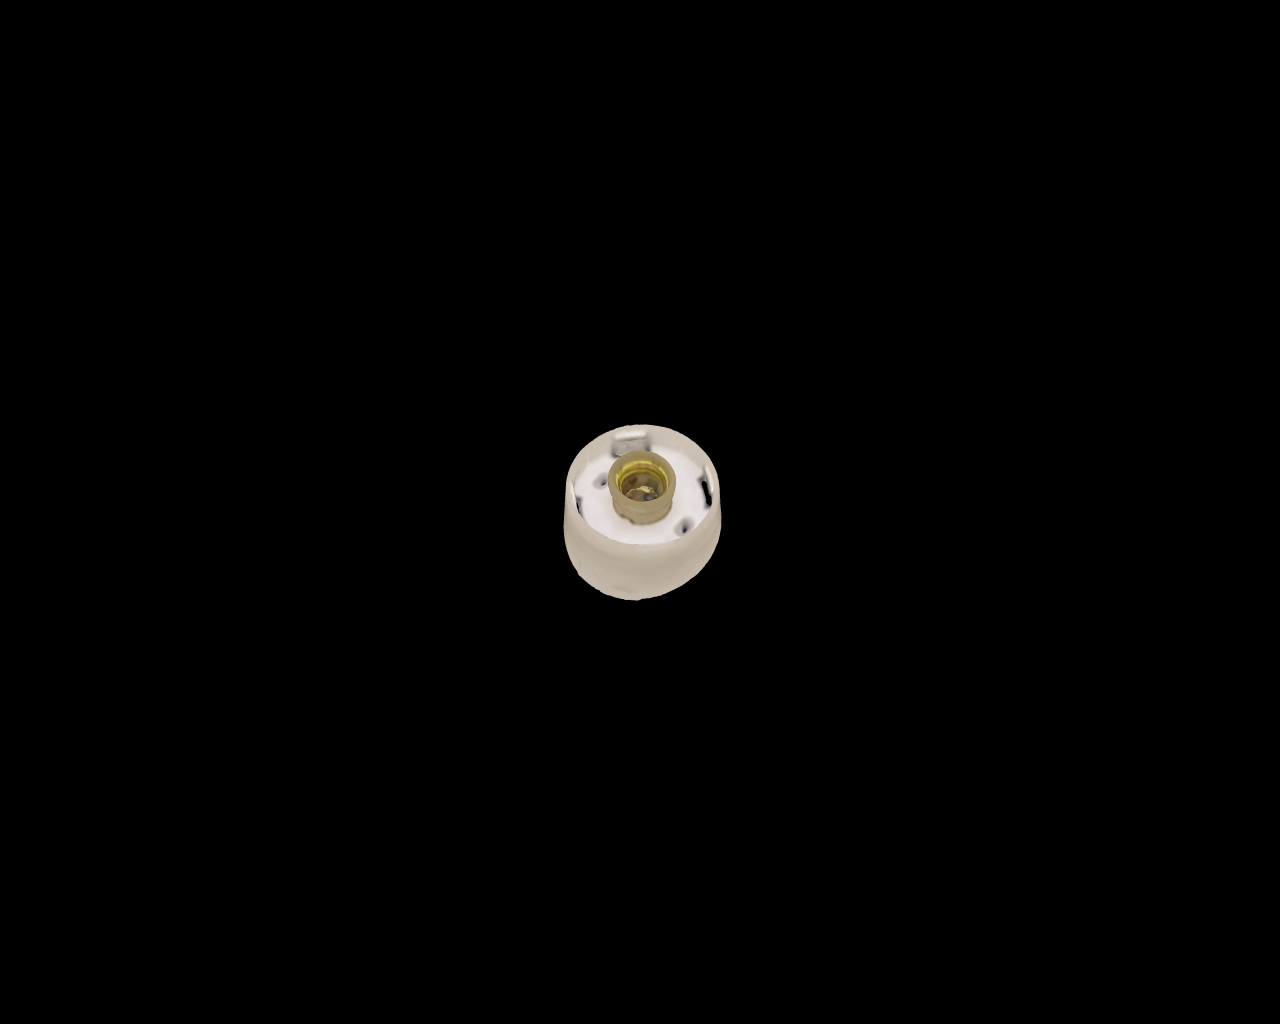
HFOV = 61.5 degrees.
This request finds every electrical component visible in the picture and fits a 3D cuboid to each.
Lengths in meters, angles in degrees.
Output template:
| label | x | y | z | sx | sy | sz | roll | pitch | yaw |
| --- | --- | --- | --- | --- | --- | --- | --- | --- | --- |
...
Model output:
| label | x | y | z | sx | sy | sz | roll | pitch | yaw |
| --- | --- | --- | --- | --- | --- | --- | --- | --- | --- |
| electrical component | 0.001 | -0.003 | 0.650 | 0.099 | 0.099 | 0.064 | 0 | -34 | 0 |
